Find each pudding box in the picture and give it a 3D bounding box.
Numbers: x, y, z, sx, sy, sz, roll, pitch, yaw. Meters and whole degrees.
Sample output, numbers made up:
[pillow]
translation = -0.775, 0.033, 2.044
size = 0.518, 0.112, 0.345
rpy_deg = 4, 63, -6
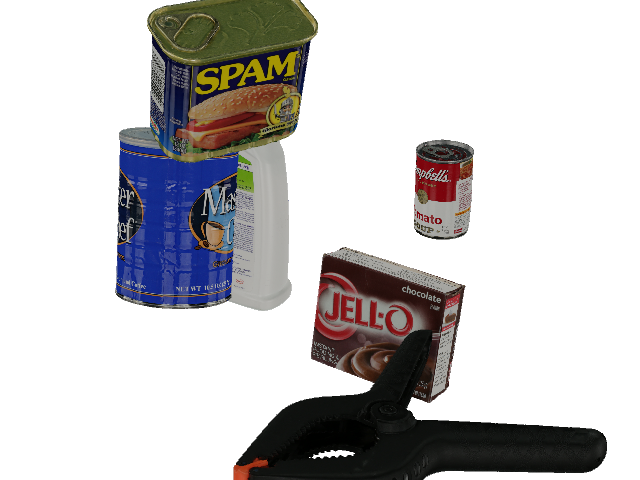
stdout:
[pudding box]
translation = 0.050, 0.063, 0.828
size = 0.114, 0.090, 0.039
rpy_deg = 16, 21, 28

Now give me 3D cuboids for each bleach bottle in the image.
[bleach bottle]
translation = -0.073, -0.057, 1.122
size = 0.103, 0.251, 0.068
rpy_deg = 17, 28, 23

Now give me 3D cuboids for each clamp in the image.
[clamp]
translation = 0.037, 0.108, 0.625
size = 0.209, 0.036, 0.165
rpy_deg = -10, 24, -27

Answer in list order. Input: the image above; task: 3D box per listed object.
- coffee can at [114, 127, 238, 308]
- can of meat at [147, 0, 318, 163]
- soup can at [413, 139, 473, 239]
[coffee can]
translation = -0.124, -0.022, 0.919
size = 0.103, 0.140, 0.103
rpy_deg = 4, 12, -1
[can of meat]
translation = -0.058, -0.103, 0.675
size = 0.102, 0.084, 0.057
rpy_deg = -16, 51, -24
[soup can]
translation = 0.145, -0.061, 1.270
size = 0.068, 0.102, 0.068
rpy_deg = 0, 27, 0
